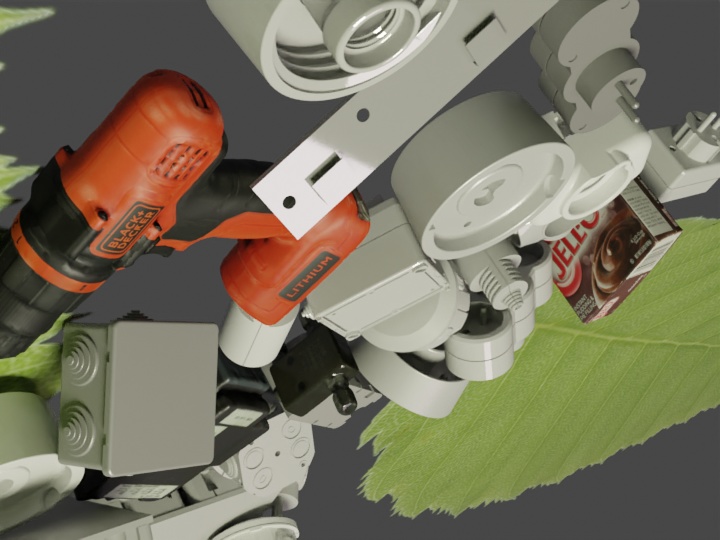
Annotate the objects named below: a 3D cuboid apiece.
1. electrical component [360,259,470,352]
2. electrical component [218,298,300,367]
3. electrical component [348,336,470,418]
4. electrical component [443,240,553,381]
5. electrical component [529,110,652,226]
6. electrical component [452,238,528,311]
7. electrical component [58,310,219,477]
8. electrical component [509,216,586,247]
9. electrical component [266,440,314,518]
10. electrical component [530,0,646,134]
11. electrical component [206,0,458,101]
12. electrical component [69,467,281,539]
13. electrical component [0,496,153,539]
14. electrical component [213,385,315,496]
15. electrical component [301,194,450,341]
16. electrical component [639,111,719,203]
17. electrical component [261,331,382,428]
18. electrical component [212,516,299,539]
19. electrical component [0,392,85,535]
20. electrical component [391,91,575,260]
[{"bbox_3d":[0.036,0.019,0.761,0.080,0.080,0.051,-37,161,13],"label":"electrical component"},{"bbox_3d":[-0.062,0.024,0.697,0.043,0.043,0.081,-16,152,-31],"label":"electrical component"},{"bbox_3d":[0.041,0.070,0.848,0.099,0.099,0.064,-6,140,-44],"label":"electrical component"},{"bbox_3d":[0.109,0.040,0.835,0.138,0.052,0.073,-52,144,-43],"label":"electrical component"},{"bbox_3d":[0.146,-0.074,0.732,0.095,0.059,0.053,-27,156,-9],"label":"electrical component"},{"bbox_3d":[0.093,-0.005,0.778,0.043,0.081,0.043,-26,156,-13],"label":"electrical component"},{"bbox_3d":[-0.134,0.074,0.648,0.048,0.099,0.100,0,177,34],"label":"electrical component"},{"bbox_3d":[0.142,-0.046,0.800,0.077,0.044,0.079,-29,155,-4],"label":"electrical component"},{"bbox_3d":[-0.073,0.191,0.972,0.044,0.079,0.077,12,140,-15],"label":"electrical component"},{"bbox_3d":[0.140,-0.116,0.624,0.052,0.073,0.138,-32,156,3],"label":"electrical component"},{"bbox_3d":[-0.006,-0.119,0.460,0.108,0.060,0.108,-26,156,-12],"label":"electrical component"},{"bbox_3d":[-0.164,0.195,0.890,0.186,0.060,0.105,-13,150,-37],"label":"electrical component"},{"bbox_3d":[-0.221,0.199,0.718,0.105,0.060,0.186,-12,-178,-37],"label":"electrical component"},{"bbox_3d":[-0.079,0.134,0.849,0.080,0.051,0.080,-16,118,-34],"label":"electrical component"},{"bbox_3d":[0.000,0.000,0.711,0.096,0.061,0.062,-28,156,11],"label":"electrical component"},{"bbox_3d":[0.259,-0.097,0.838,0.066,0.047,0.076,-14,151,-36],"label":"electrical component"},{"bbox_3d":[-0.031,0.083,0.834,0.050,0.055,0.089,-37,156,12],"label":"electrical component"},{"bbox_3d":[-0.088,0.250,0.929,0.080,0.051,0.080,-14,149,-9],"label":"electrical component"},{"bbox_3d":[-0.231,0.116,0.656,0.108,0.060,0.108,-26,156,-12],"label":"electrical component"},{"bbox_3d":[0.070,-0.063,0.663,0.108,0.060,0.108,-25,156,-12],"label":"electrical component"}]
